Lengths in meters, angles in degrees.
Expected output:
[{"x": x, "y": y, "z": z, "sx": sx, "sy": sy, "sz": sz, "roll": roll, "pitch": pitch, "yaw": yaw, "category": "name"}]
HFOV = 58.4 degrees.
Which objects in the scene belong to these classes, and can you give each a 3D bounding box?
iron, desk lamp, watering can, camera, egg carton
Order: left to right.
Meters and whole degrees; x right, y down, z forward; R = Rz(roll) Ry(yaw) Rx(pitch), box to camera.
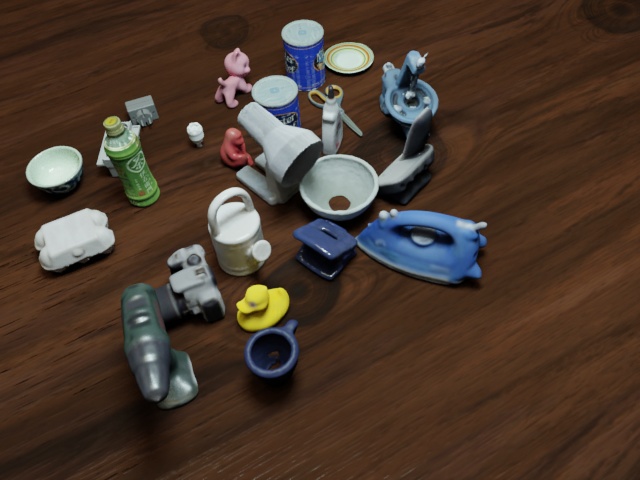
[{"x": -0.498, "y": 0.002, "z": 1.166, "sx": 0.150, "sy": 0.069, "sz": 0.107, "roll": -25, "pitch": 56, "yaw": -15, "category": "egg carton"}, {"x": -0.263, "y": 0.090, "z": 1.071, "sx": 0.137, "sy": 0.101, "sz": 0.143, "roll": -22, "pitch": 56, "yaw": -13, "category": "camera"}, {"x": -0.155, "y": -0.020, "z": 1.089, "sx": 0.172, "sy": 0.194, "sz": 0.101, "roll": 22, "pitch": 58, "yaw": 18, "category": "watering can"}, {"x": -0.093, "y": -0.171, "z": 1.184, "sx": 0.202, "sy": 0.214, "sz": 0.118, "roll": 36, "pitch": 63, "yaw": 25, "category": "desk lamp"}, {"x": 0.191, "y": -0.010, "z": 1.097, "sx": 0.258, "sy": 0.141, "sz": 0.119, "roll": 11, "pitch": 55, "yaw": 11, "category": "iron"}]

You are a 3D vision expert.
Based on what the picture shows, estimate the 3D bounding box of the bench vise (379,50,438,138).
[{"x": 0.184, "y": -0.347, "z": 1.295, "sx": 0.122, "sy": 0.220, "sz": 0.207, "roll": -32, "pitch": 58, "yaw": -19, "category": "bench vise"}]

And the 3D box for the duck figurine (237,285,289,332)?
[{"x": -0.108, "y": 0.114, "z": 1.055, "sx": 0.105, "sy": 0.086, "sz": 0.077, "roll": -28, "pitch": 57, "yaw": -16, "category": "duck figurine"}]

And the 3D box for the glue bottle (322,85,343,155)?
[{"x": 0.026, "y": -0.272, "z": 1.277, "sx": 0.037, "sy": 0.173, "sz": 0.078, "roll": 10, "pitch": 55, "yaw": 10, "category": "glue bottle"}]

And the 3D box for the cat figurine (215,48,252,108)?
[{"x": -0.216, "y": -0.415, "z": 1.427, "sx": 0.067, "sy": 0.118, "sz": 0.128, "roll": 21, "pitch": 58, "yaw": 18, "category": "cat figurine"}]

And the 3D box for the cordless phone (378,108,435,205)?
[{"x": 0.179, "y": -0.180, "z": 1.195, "sx": 0.094, "sy": 0.185, "sz": 0.148, "roll": 30, "pitch": 61, "yaw": 22, "category": "cordless phone"}]

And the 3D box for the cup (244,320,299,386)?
[{"x": -0.072, "y": 0.199, "z": 0.985, "sx": 0.091, "sy": 0.095, "sz": 0.118, "roll": 25, "pitch": 59, "yaw": 20, "category": "cup"}]

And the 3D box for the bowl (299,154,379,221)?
[{"x": 0.040, "y": -0.098, "z": 1.210, "sx": 0.167, "sy": 0.075, "sz": 0.167, "roll": -1, "pitch": 54, "yaw": 2, "category": "bowl"}]

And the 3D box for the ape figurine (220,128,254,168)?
[{"x": -0.191, "y": -0.213, "z": 1.294, "sx": 0.076, "sy": 0.092, "sz": 0.078, "roll": 3, "pitch": 54, "yaw": 5, "category": "ape figurine"}]

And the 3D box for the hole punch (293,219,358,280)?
[{"x": 0.010, "y": 0.004, "z": 1.127, "sx": 0.108, "sy": 0.091, "sz": 0.101, "roll": 31, "pitch": 61, "yaw": 23, "category": "hole punch"}]

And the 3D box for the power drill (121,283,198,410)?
[{"x": -0.262, "y": 0.192, "z": 0.929, "sx": 0.076, "sy": 0.208, "sz": 0.229, "roll": -20, "pitch": 55, "yaw": -11, "category": "power drill"}]
